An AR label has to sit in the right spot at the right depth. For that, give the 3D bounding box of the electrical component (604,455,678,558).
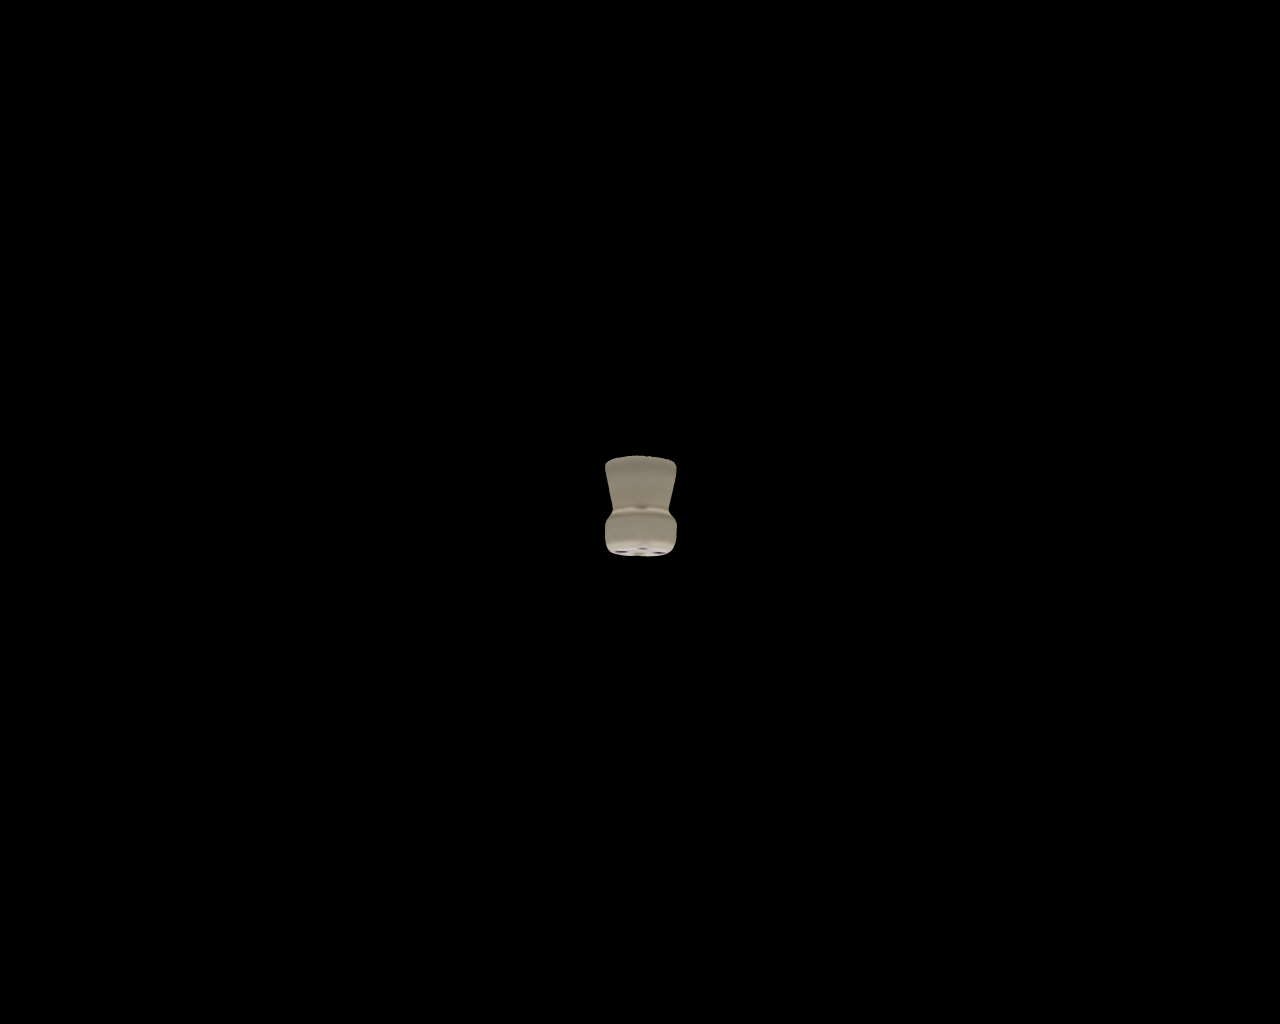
[{"bbox_3d":[0.001,-0.003,0.650,0.045,0.055,0.045,0,-11,0],"label":"electrical component"}]
